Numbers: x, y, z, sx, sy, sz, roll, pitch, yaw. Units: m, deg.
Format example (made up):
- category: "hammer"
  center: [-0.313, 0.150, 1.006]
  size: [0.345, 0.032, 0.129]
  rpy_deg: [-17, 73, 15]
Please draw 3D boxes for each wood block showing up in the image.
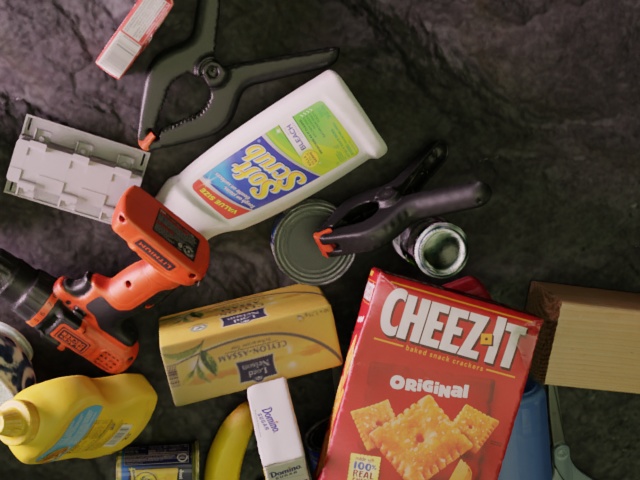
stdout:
- category: "wood block"
  center: [0.325, 0.106, 1.123]
  size: [0.206, 0.090, 0.091]
  rpy_deg: [7, 101, -11]

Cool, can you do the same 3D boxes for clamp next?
- category: "clamp"
  center: [-0.094, -0.162, 1.031]
  size: [0.164, 0.036, 0.210]
  rpy_deg: [35, 96, -14]
- category: "clamp"
  center: [0.079, -0.030, 1.021]
  size: [0.171, 0.120, 0.039]
  rpy_deg: [-35, 117, -7]

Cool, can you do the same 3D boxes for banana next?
- category: "banana"
  center: [-0.089, 0.266, 1.119]
  size: [0.069, 0.037, 0.198]
  rpy_deg: [-7, 100, 0]

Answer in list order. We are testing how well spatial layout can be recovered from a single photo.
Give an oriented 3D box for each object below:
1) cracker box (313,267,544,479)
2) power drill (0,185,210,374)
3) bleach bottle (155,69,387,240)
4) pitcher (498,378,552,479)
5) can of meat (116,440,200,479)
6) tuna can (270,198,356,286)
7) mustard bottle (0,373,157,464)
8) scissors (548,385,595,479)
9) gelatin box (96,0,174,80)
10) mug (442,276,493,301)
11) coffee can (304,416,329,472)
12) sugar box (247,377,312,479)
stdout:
- category: "cracker box"
  center: [0.100, 0.151, 1.005]
  size: [0.164, 0.072, 0.214]
  rpy_deg: [16, 92, -4]
- category: "power drill"
  center: [-0.210, 0.031, 1.008]
  size: [0.184, 0.057, 0.188]
  rpy_deg: [38, 123, -23]
- category: "bleach bottle"
  center: [-0.064, -0.058, 1.045]
  size: [0.251, 0.068, 0.102]
  rpy_deg: [-35, 103, 2]
- category: "pitcher"
  center: [0.177, 0.270, 1.112]
  size: [0.145, 0.149, 0.243]
  rpy_deg: [-3, 99, 5]
- category: "can of meat"
  center: [-0.165, 0.261, 1.099]
  size: [0.084, 0.057, 0.102]
  rpy_deg: [-2, 102, -6]
- category: "tuna can"
  center: [-0.007, 0.001, 1.080]
  size: [0.086, 0.034, 0.086]
  rpy_deg: [-2, 102, -8]
- category: "mustard bottle"
  center: [-0.239, 0.168, 1.002]
  size: [0.096, 0.191, 0.058]
  rpy_deg: [-45, 69, 13]
- category: "scissors"
  center: [0.284, 0.241, 1.183]
  size: [0.096, 0.016, 0.202]
  rpy_deg: [4, 101, -11]
- category: "gelatin box"
  center: [-0.171, -0.194, 0.994]
  size: [0.030, 0.073, 0.089]
  rpy_deg: [35, 94, -15]
- category: "mug"
  center: [0.137, 0.096, 1.098]
  size: [0.081, 0.093, 0.117]
  rpy_deg: [-21, 125, -9]
- category: "coffee can"
  center: [0.049, 0.258, 1.106]
  size: [0.102, 0.103, 0.140]
  rpy_deg: [-15, 103, -5]
- category: "sugar box"
  center: [-0.034, 0.223, 1.049]
  size: [0.048, 0.093, 0.176]
  rpy_deg: [-15, 138, -3]
